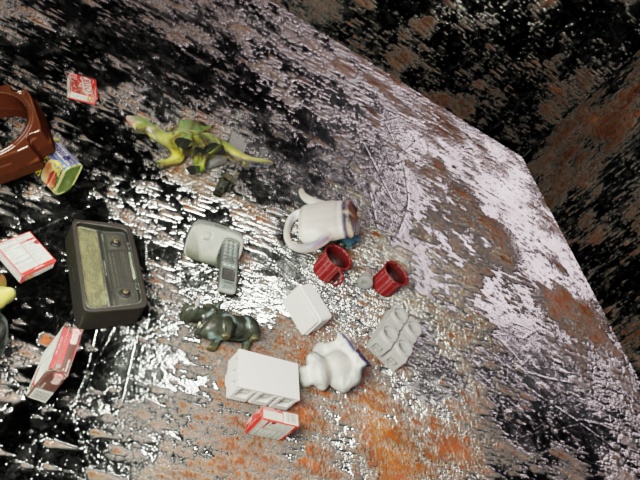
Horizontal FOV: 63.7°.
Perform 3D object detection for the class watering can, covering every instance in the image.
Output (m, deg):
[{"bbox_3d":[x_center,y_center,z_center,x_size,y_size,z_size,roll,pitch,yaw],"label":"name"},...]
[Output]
[{"bbox_3d":[0.005,-0.079,1.577,0.356,0.224,0.102,-82,162,-53],"label":"watering can"}]

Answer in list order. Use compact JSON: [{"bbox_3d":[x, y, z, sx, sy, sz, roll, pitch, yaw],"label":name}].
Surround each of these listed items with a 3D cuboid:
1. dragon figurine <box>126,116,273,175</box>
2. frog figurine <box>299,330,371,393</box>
[{"bbox_3d":[-0.352,-0.298,1.504,0.410,0.119,0.248,6,38,-22],"label":"dragon figurine"},{"bbox_3d":[0.025,0.315,1.256,0.161,0.121,0.138,-34,85,-18],"label":"frog figurine"}]
